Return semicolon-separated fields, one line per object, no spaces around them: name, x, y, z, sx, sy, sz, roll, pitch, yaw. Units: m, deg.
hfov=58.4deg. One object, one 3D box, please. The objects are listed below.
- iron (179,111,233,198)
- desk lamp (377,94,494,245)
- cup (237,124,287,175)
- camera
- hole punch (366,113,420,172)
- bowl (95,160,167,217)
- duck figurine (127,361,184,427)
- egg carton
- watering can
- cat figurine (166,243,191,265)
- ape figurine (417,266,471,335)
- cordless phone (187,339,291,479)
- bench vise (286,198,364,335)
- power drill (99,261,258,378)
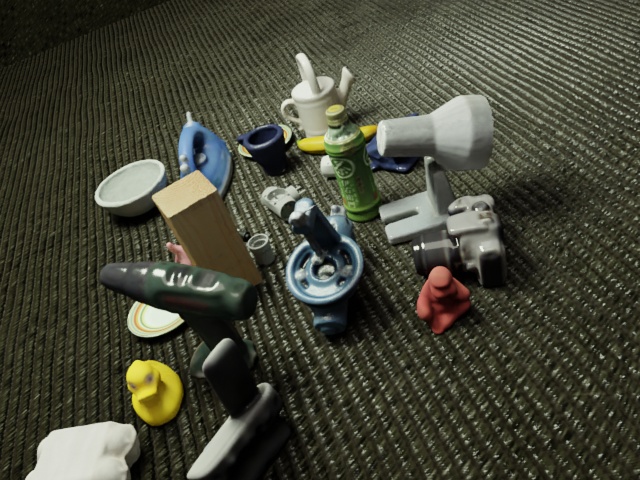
iron;-0.271;-0.167;1.250;0.118;0.142;0.258;-15;39;7
desk lamp;0.183;-0.120;0.941;0.203;0.214;0.117;-17;39;4
cup;-0.121;-0.191;1.251;0.117;0.095;0.092;6;46;29
camera;0.210;-0.003;0.884;0.136;0.101;0.143;-10;40;13
hole punch;0.145;-0.198;1.146;0.100;0.091;0.109;13;50;34
bowl;-0.414;-0.105;1.294;0.167;0.075;0.167;-12;40;10
duck figurine;-0.254;0.212;0.849;0.077;0.086;0.104;-25;39;-5
egg carton;-0.322;0.309;0.779;0.150;0.069;0.107;-13;40;10
watering can;-0.005;-0.330;1.281;0.173;0.194;0.100;-36;41;-18
cat figurine;-0.227;-0.008;1.066;0.128;0.118;0.067;-38;42;-20
ape figurine;0.173;0.076;0.815;0.077;0.092;0.076;-8;41;15
cordless phone;-0.123;0.217;0.707;0.093;0.185;0.148;11;49;33
bench vise;-0.003;0.007;0.871;0.121;0.220;0.207;-17;39;5
power drill;-0.185;0.114;0.835;0.229;0.209;0.075;-2;43;22
